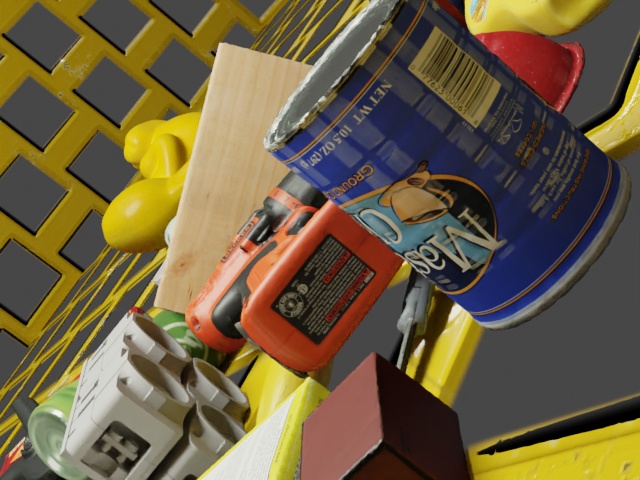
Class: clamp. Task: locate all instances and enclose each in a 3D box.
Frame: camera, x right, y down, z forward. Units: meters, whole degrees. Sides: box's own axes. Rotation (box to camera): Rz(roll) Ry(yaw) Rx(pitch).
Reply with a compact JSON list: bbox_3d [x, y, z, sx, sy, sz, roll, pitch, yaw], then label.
[{"bbox_3d":[-0.243,0.189,0.918,0.172,0.039,0.120,-14,55,50],"label":"clamp"}]

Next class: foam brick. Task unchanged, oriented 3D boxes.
[{"bbox_3d":[0.026,0.094,0.446,0.051,0.053,0.078,-48,13,16],"label":"foam brick"}]

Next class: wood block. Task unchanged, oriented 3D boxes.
[{"bbox_3d":[-0.061,-0.038,0.842,0.091,0.090,0.206,169,114,-84],"label":"wood block"}]

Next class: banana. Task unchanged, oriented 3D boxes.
[{"bbox_3d":[-0.019,0.076,0.685,0.070,0.037,0.197,-43,15,24],"label":"banana"}]

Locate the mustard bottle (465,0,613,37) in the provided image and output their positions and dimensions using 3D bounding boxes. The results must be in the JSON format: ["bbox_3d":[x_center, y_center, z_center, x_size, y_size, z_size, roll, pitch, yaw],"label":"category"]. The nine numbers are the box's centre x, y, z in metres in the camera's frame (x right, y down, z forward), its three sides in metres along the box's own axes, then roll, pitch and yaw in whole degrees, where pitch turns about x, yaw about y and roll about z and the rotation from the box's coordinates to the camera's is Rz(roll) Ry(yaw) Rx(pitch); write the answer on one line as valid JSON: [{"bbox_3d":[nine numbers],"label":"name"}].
[{"bbox_3d":[0.151,-0.184,0.769,0.096,0.058,0.192,-62,14,-4],"label":"mustard bottle"}]

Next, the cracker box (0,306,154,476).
[{"bbox_3d":[-0.225,0.178,1.040,0.214,0.072,0.164,-51,13,1],"label":"cracker box"}]

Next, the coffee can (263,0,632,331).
[{"bbox_3d":[0.059,-0.039,0.502,0.103,0.140,0.103,-48,13,15],"label":"coffee can"}]

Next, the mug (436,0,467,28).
[{"bbox_3d":[0.085,-0.138,0.836,0.082,0.093,0.117,-40,-15,25],"label":"mug"}]

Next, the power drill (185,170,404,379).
[{"bbox_3d":[-0.004,0.001,0.646,0.184,0.057,0.188,-54,12,-4],"label":"power drill"}]

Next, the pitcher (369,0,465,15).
[{"bbox_3d":[0.130,-0.275,0.962,0.149,0.145,0.242,-4,34,28],"label":"pitcher"}]

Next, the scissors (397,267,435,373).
[{"bbox_3d":[0.055,0.021,0.562,0.201,0.016,0.096,-70,-5,-56],"label":"scissors"}]

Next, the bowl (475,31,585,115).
[{"bbox_3d":[0.095,-0.082,0.696,0.162,0.055,0.162,-48,13,15],"label":"bowl"}]

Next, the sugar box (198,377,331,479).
[{"bbox_3d":[-0.051,0.158,0.555,0.176,0.048,0.093,-48,12,32],"label":"sugar box"}]
